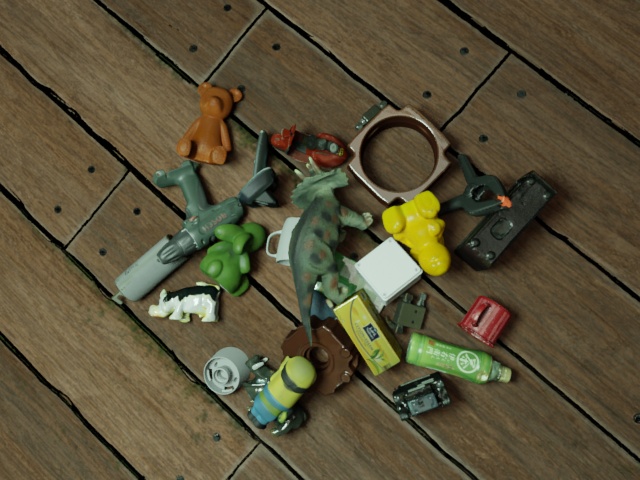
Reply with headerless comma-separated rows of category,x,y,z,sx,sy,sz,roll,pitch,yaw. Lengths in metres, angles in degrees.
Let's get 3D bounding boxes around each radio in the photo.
radio,0.395,-0.039,1.152,0.073,0.131,0.229,41,92,8

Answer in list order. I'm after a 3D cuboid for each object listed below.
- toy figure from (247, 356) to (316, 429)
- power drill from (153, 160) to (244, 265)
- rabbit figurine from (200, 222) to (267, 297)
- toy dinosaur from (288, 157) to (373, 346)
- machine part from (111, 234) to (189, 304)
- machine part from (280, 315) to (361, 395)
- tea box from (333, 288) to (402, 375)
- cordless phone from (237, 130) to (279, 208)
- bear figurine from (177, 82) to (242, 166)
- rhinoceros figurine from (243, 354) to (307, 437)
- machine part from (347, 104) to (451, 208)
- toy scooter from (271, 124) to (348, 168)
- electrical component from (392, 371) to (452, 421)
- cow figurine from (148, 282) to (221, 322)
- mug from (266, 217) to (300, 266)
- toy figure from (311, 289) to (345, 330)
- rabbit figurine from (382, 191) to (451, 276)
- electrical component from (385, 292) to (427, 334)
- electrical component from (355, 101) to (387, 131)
toy figure,-0.079,0.326,1.142,0.082,0.089,0.180,43,92,-10
power drill,-0.310,-0.074,1.249,0.232,0.086,0.207,-27,69,-19
rabbit figurine,-0.197,0.020,1.233,0.121,0.159,0.170,34,75,19
toy dinosaur,-0.007,0.002,1.144,0.131,0.192,0.405,-14,51,44
machine part,-0.400,0.066,1.280,0.243,0.079,0.079,-39,82,3
machine part,-0.003,0.257,1.193,0.180,0.056,0.179,5,106,19
tea box,0.107,0.199,1.180,0.068,0.098,0.169,-33,86,12
cordless phone,-0.134,-0.167,1.227,0.089,0.146,0.184,5,88,-1
bear figurine,-0.254,-0.277,1.266,0.120,0.132,0.195,15,93,-8
rhinoceros figurine,-0.110,0.351,1.220,0.112,0.073,0.190,-40,82,4
machine part,0.177,-0.186,1.217,0.201,0.087,0.201,-45,80,2
toy scooter,-0.029,-0.218,1.223,0.184,0.135,0.075,13,86,7
electrical component,0.215,0.333,1.146,0.115,0.134,0.058,-24,83,7
cow figurine,-0.320,0.145,1.267,0.167,0.068,0.098,3,81,5
mug,-0.067,0.003,1.244,0.110,0.080,0.107,3,75,14
toy figure,0.024,0.181,1.223,0.154,0.064,0.058,48,55,4
rabbit figurine,0.222,0.004,1.158,0.122,0.162,0.173,-27,69,4
electrical component,0.193,0.162,1.210,0.078,0.045,0.102,11,90,-19
electrical component,0.117,-0.282,1.243,0.094,0.063,0.021,-43,83,-6
